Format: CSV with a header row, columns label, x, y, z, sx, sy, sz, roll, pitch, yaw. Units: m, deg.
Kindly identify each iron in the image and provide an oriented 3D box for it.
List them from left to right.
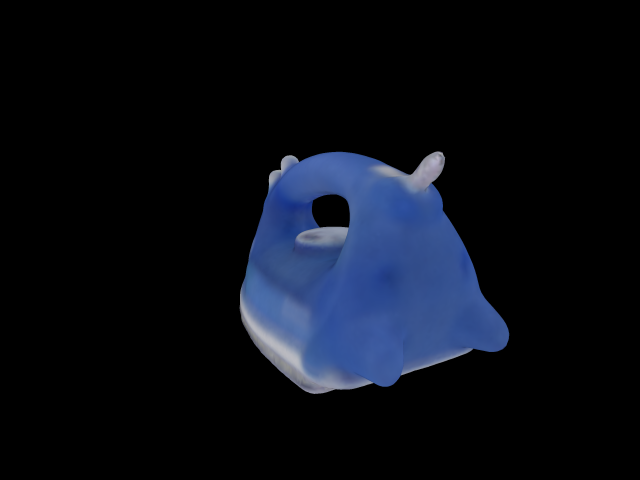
label,x,y,z,sx,sy,sz,roll,pitch,yaw
iron,0.004,0.001,0.400,0.119,0.141,0.257,-8,16,-30
